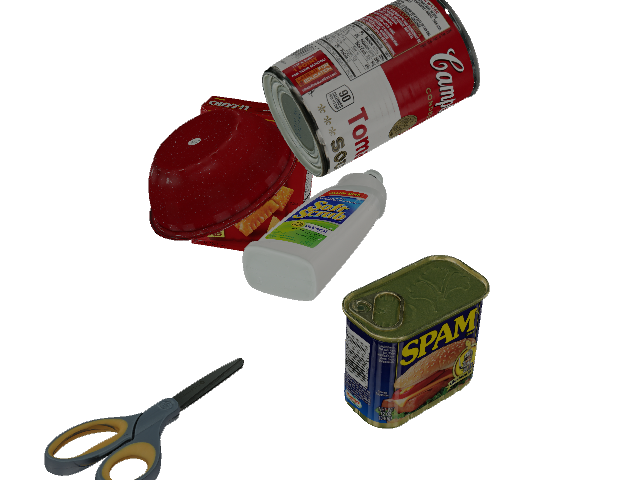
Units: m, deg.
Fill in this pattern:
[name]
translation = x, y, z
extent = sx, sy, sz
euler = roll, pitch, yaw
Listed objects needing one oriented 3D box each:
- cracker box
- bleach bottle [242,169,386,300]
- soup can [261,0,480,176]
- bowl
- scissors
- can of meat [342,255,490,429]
[cracker box]
translation = -0.097, -0.090, 1.554
extent = 0.164, 0.214, 0.072
euler = 9, 22, 7
[bleach bottle]
translation = 0.008, -0.021, 1.328
extent = 0.103, 0.068, 0.250
euler = 13, 36, 23
[soup can]
translation = 0.027, -0.088, 0.591
extent = 0.102, 0.068, 0.069
euler = -30, 7, -12
[bowl]
translation = -0.103, -0.074, 0.999
extent = 0.162, 0.055, 0.162
euler = -21, 34, 15
[scissors]
translation = -0.118, 0.147, 0.845
extent = 0.201, 0.016, 0.096
euler = -18, 35, -35
[can of meat]
translation = 0.063, 0.070, 0.732
extent = 0.101, 0.084, 0.058
euler = -23, 41, -31
